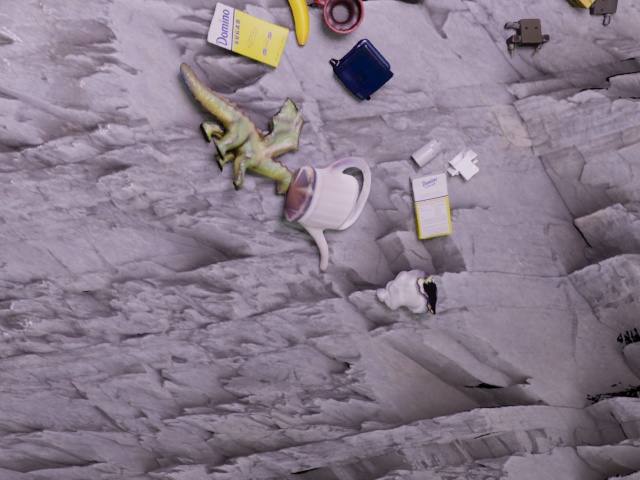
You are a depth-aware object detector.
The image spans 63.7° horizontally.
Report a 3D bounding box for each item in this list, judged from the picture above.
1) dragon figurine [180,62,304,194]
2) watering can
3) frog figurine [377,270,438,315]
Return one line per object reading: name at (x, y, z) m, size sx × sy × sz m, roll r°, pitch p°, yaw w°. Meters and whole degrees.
dragon figurine at (-0.162, -0.278, 1.290) m, size 0.244 × 0.123 × 0.403 m, roll -25°, pitch 114°, yaw -13°
watering can at (0.004, -0.068, 1.351) m, size 0.224 × 0.106 × 0.342 m, roll 11°, pitch 116°, yaw -32°
frog figurine at (0.252, 0.153, 1.483) m, size 0.158 × 0.125 × 0.135 m, roll -11°, pitch 128°, yaw 40°
